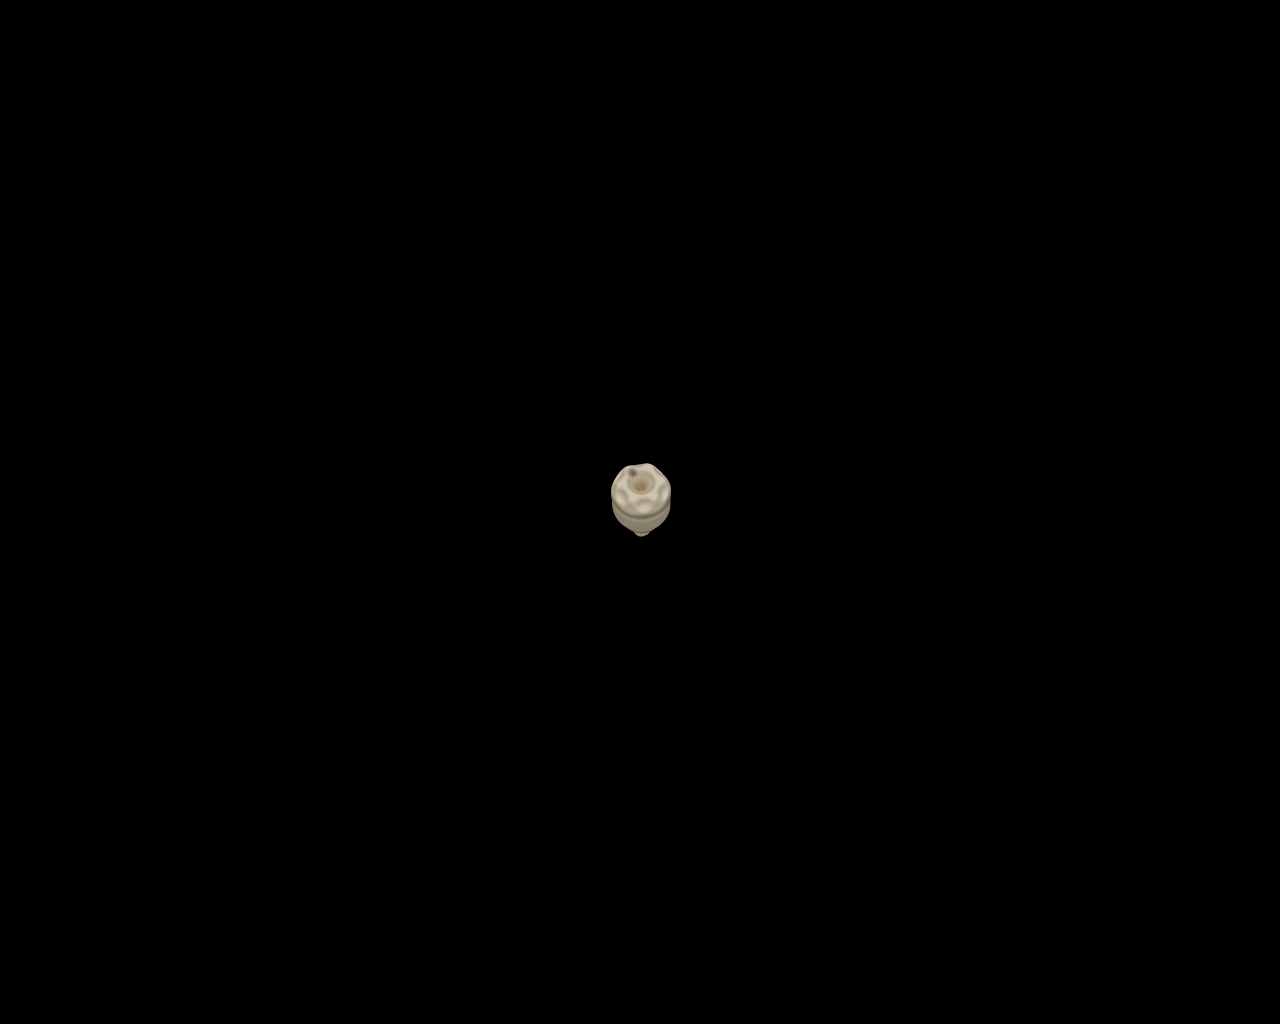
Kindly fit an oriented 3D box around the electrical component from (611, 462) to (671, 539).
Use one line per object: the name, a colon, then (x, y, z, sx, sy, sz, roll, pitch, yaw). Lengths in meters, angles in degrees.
electrical component: (0.001, -0.003, 0.650, 0.035, 0.035, 0.061, 0, -29, 0)
